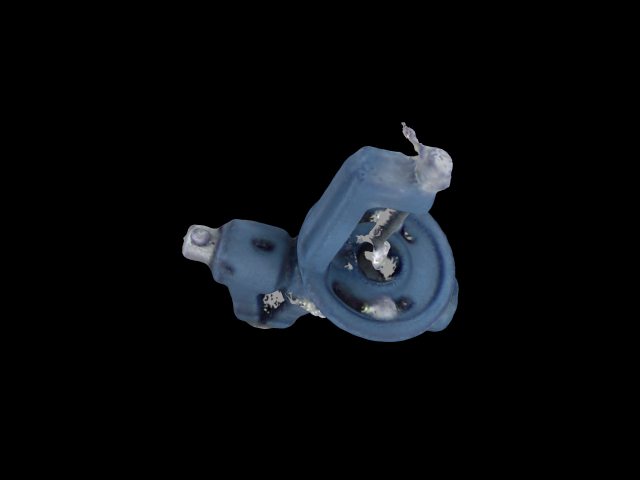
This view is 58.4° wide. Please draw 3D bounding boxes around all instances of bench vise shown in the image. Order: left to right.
[{"bbox_3d":[0.006,0.012,0.395,0.207,0.220,0.121,-10,63,-5],"label":"bench vise"}]
